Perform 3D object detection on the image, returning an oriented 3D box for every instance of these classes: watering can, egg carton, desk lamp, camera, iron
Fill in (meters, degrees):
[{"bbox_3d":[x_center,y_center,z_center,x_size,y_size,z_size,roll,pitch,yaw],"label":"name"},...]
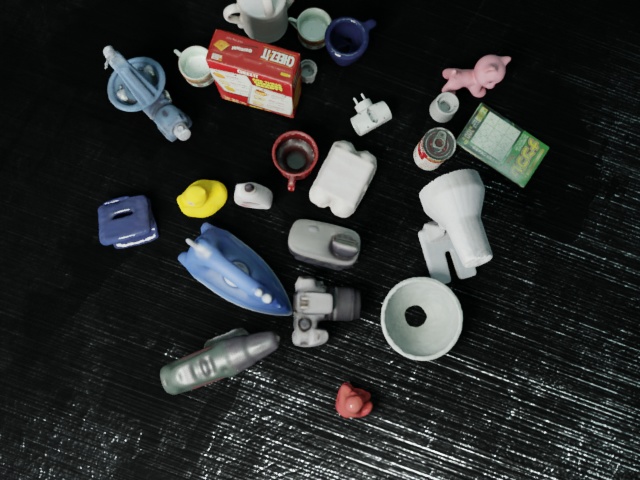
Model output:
[{"bbox_3d":[-0.111,-0.490,1.156,0.173,0.194,0.101,-44,88,-5],"label":"watering can"},{"bbox_3d":[0.050,-0.127,1.195,0.107,0.069,0.150,25,85,0],"label":"egg carton"},{"bbox_3d":[0.267,-0.020,1.122,0.118,0.213,0.203,-16,86,-3],"label":"desk lamp"},{"bbox_3d":[0.014,0.145,1.155,0.137,0.100,0.143,2,85,-2],"label":"camera"},{"bbox_3d":[-0.159,0.072,1.134,0.258,0.141,0.119,35,85,1],"label":"iron"}]

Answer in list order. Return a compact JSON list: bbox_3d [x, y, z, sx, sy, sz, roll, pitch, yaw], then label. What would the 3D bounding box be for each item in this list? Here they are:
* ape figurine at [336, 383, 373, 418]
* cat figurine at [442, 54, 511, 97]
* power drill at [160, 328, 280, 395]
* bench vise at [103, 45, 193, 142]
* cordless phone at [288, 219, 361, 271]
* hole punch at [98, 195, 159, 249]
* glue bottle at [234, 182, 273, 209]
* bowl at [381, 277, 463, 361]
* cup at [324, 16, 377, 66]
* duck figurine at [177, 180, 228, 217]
[{"bbox_3d":[0.067,0.325,1.147,0.076,0.092,0.078,-31,87,-4],"label":"ape figurine"},{"bbox_3d":[0.329,-0.349,1.199,0.128,0.117,0.067,-3,85,-2],"label":"cat figurine"},{"bbox_3d":[-0.179,0.220,1.088,0.229,0.208,0.075,-23,86,-4],"label":"power drill"},{"bbox_3d":[-0.331,-0.294,1.118,0.207,0.219,0.121,28,85,1],"label":"bench vise"},{"bbox_3d":[0.010,0.004,1.124,0.147,0.185,0.094,10,85,-1],"label":"cordless phone"},{"bbox_3d":[-0.394,-0.040,1.160,0.108,0.091,0.101,-16,86,-3],"label":"hole punch"},{"bbox_3d":[-0.136,-0.092,1.133,0.078,0.173,0.037,3,85,-1],"label":"glue bottle"},{"bbox_3d":[0.203,0.160,1.175,0.167,0.074,0.167,0,85,-2],"label":"bowl"},{"bbox_3d":[0.064,-0.416,1.206,0.118,0.095,0.092,-34,87,-4],"label":"cup"},{"bbox_3d":[-0.243,-0.090,1.172,0.104,0.086,0.077,-20,86,-3],"label":"duck figurine"}]
